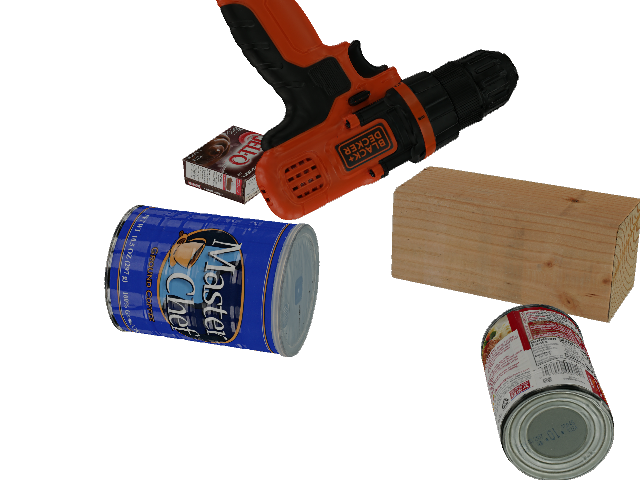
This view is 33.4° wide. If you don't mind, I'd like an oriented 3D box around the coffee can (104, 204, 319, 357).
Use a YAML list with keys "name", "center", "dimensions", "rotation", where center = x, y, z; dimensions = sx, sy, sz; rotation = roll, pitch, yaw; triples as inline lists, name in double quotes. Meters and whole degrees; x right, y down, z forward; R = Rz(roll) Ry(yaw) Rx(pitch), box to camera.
- name: "coffee can"
  center: [-0.082, 0.030, 0.832]
  dimensions: [0.140, 0.103, 0.102]
  rotation: [7, 2, 15]

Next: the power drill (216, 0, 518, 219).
- name: "power drill"
  center: [0.014, -0.129, 0.670]
  dimensions: [0.184, 0.187, 0.057]
  rotation: [-29, 7, -11]

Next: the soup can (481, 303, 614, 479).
- name: "soup can"
  center: [0.139, 0.092, 0.664]
  dimensions: [0.068, 0.068, 0.102]
  rotation: [0, 24, 2]

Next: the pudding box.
- name: "pudding box"
  center: [-0.098, -0.093, 1.287]
  dimensions: [0.090, 0.039, 0.113]
  rotation: [18, 38, 24]

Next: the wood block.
- name: "wood block"
  center: [0.177, -0.002, 0.978]
  dimensions: [0.206, 0.090, 0.090]
  rotation: [11, 24, 27]
